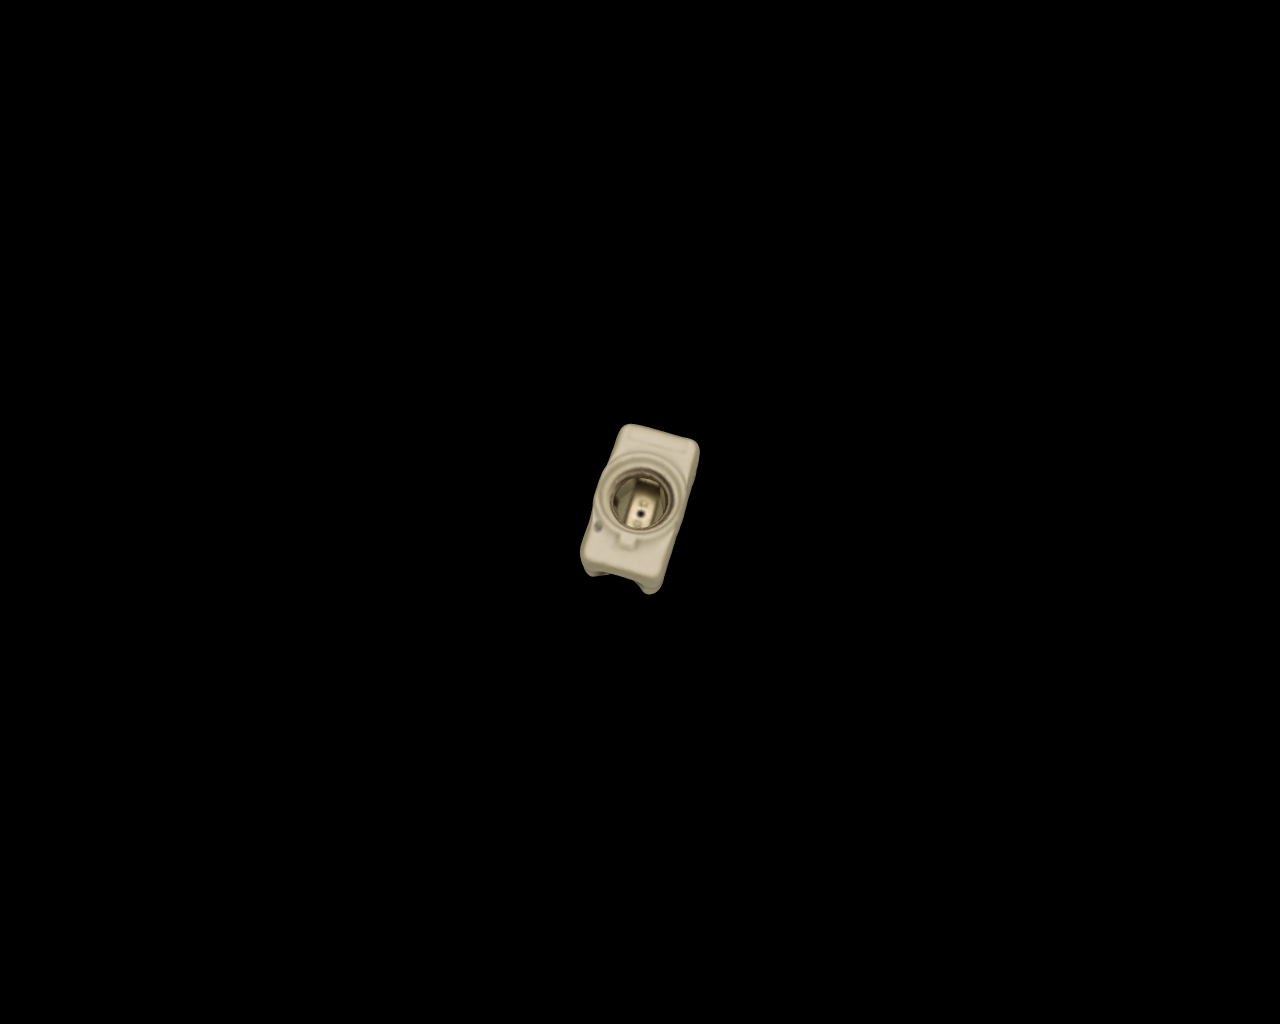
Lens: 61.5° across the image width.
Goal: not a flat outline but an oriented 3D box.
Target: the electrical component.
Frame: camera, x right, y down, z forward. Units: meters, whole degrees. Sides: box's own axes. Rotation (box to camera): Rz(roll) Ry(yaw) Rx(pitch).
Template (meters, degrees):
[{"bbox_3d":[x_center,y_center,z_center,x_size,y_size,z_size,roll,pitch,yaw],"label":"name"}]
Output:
[{"bbox_3d":[0.001,-0.003,0.650,0.050,0.089,0.055,17,-15,5],"label":"electrical component"}]
